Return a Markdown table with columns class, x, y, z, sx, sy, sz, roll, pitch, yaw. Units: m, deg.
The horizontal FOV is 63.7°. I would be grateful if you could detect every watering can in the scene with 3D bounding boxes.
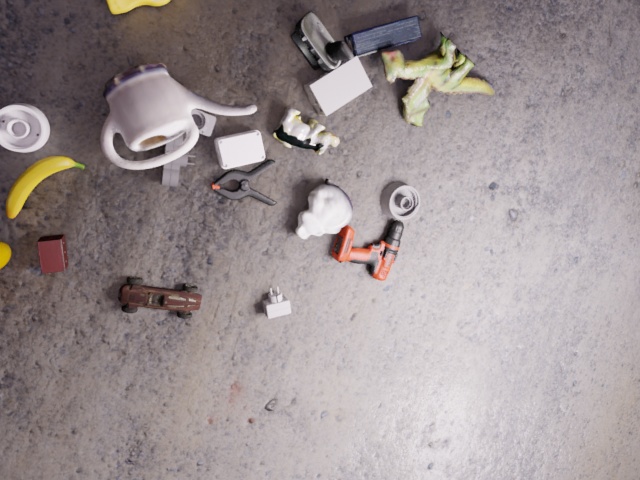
| class | x | y | z | sx | sy | sz | roll | pitch | yaw |
| --- | --- | --- | --- | --- | --- | --- | --- | --- | --- |
| watering can | -0.336 | -0.297 | 1.155 | 0.349 | 0.103 | 0.225 | -27 | 86 | -7 |

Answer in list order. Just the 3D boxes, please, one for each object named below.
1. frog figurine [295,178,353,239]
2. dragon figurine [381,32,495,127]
| class | x | y | z | sx | sy | sz | roll | pitch | yaw |
| --- | --- | --- | --- | --- | --- | --- | --- | --- | --- |
| frog figurine | 0.004 | -0.069 | 1.361 | 0.161 | 0.124 | 0.134 | -40 | 132 | -20 |
| dragon figurine | 0.320 | -0.422 | 1.429 | 0.406 | 0.125 | 0.240 | 26 | 112 | -40 |
